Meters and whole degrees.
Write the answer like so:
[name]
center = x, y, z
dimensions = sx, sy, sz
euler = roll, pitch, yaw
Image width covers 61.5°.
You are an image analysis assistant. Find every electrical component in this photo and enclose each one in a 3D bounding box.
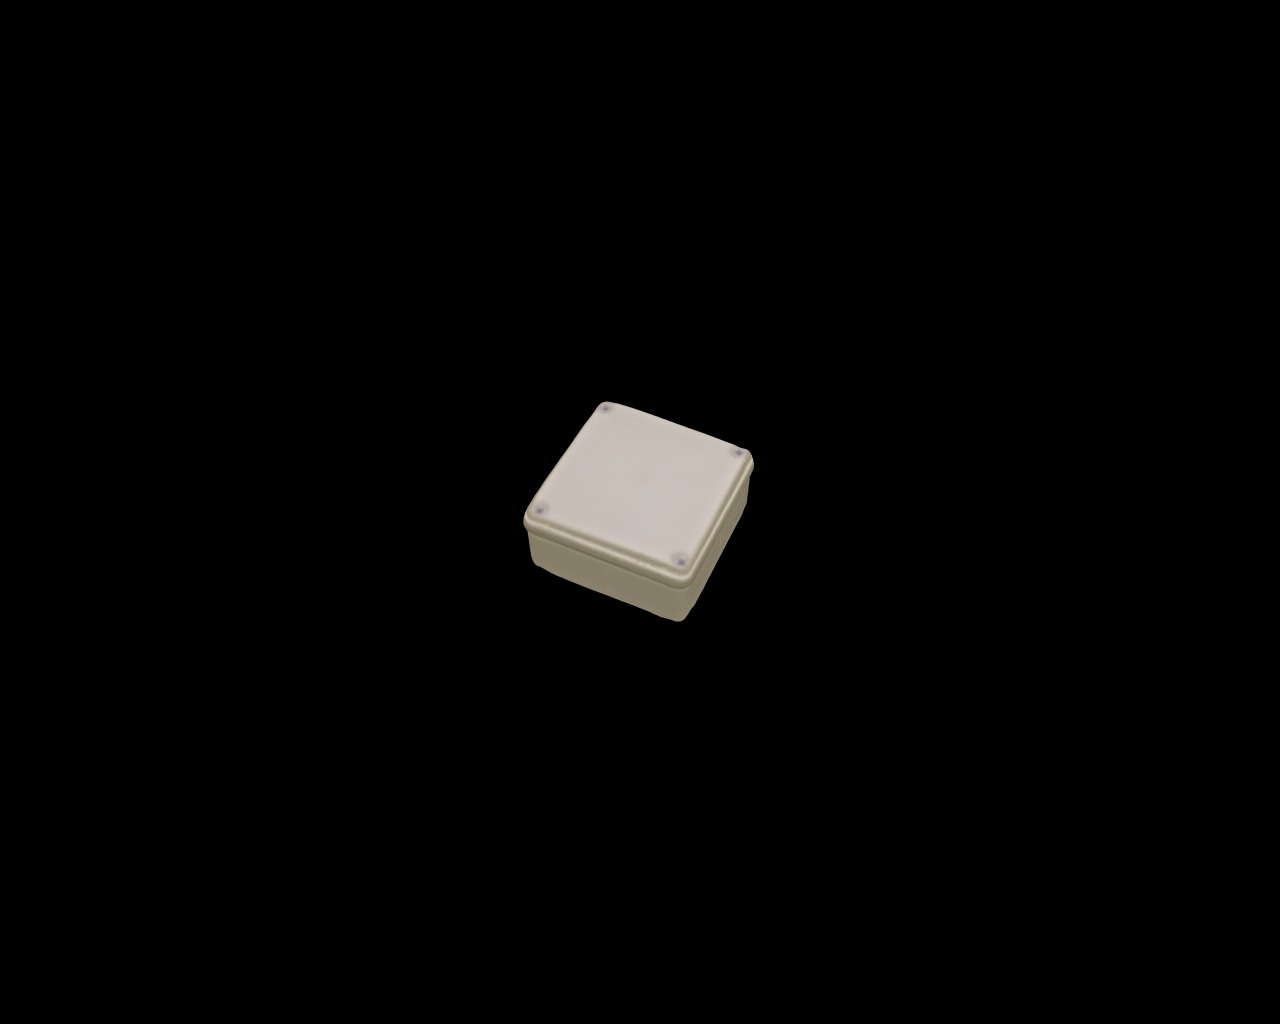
[electrical component]
center = 0.001, -0.003, 0.650
dimensions = 0.109, 0.109, 0.056
euler = 21, -36, 16
